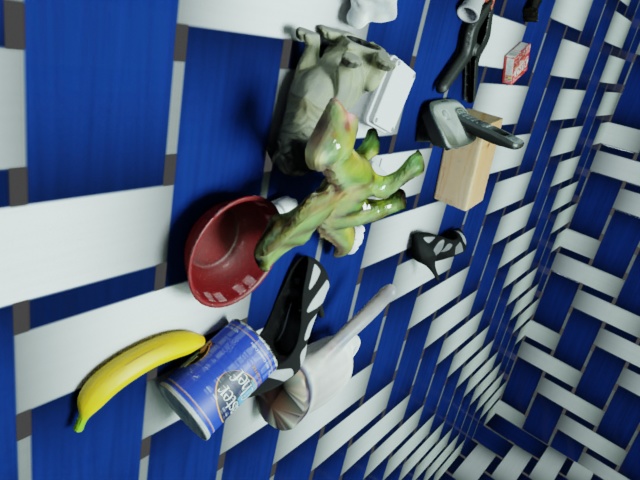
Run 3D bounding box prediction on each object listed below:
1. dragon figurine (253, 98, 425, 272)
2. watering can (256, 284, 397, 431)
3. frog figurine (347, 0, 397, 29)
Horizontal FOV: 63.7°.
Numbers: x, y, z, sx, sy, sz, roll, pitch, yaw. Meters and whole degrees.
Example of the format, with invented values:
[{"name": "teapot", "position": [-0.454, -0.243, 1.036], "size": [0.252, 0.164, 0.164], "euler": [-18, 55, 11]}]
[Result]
[{"name": "dragon figurine", "position": [0.002, -0.037, 0.729], "size": [0.245, 0.124, 0.400], "euler": [-27, 154, -31]}, {"name": "watering can", "position": [0.007, 0.226, 0.957], "size": [0.226, 0.105, 0.341], "euler": [-19, 144, -50]}, {"name": "frog figurine", "position": [0.088, -0.376, 0.716], "size": [0.156, 0.123, 0.139], "euler": [-42, 175, 41]}]
